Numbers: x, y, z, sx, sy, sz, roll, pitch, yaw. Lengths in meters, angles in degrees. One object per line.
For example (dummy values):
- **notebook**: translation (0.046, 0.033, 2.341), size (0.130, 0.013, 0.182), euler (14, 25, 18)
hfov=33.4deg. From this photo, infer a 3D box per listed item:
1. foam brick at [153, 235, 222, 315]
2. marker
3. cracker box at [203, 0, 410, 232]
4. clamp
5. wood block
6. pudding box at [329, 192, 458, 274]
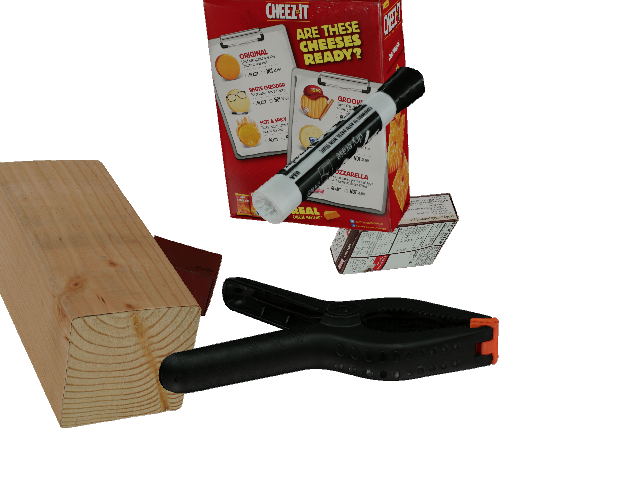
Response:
- **foam brick**: translation (-0.151, 0.038, 1.142), size (0.078, 0.051, 0.053), euler (17, 29, -2)
- **marker**: translation (0.012, -0.050, 0.523), size (0.020, 0.020, 0.121), euler (0, 36, 50)
- **cracker box**: translation (-0.007, -0.121, 0.965), size (0.164, 0.214, 0.072), euler (6, 29, 20)
- **clamp**: translation (0.010, 0.059, 0.709), size (0.210, 0.036, 0.164), euler (-1, 18, 3)
- **wood block**: translation (-0.172, 0.029, 0.772), size (0.090, 0.091, 0.206), euler (-4, 33, -31)
- **pudding box**: translation (0.075, -0.007, 1.101), size (0.113, 0.039, 0.090), euler (-8, -31, -20)
